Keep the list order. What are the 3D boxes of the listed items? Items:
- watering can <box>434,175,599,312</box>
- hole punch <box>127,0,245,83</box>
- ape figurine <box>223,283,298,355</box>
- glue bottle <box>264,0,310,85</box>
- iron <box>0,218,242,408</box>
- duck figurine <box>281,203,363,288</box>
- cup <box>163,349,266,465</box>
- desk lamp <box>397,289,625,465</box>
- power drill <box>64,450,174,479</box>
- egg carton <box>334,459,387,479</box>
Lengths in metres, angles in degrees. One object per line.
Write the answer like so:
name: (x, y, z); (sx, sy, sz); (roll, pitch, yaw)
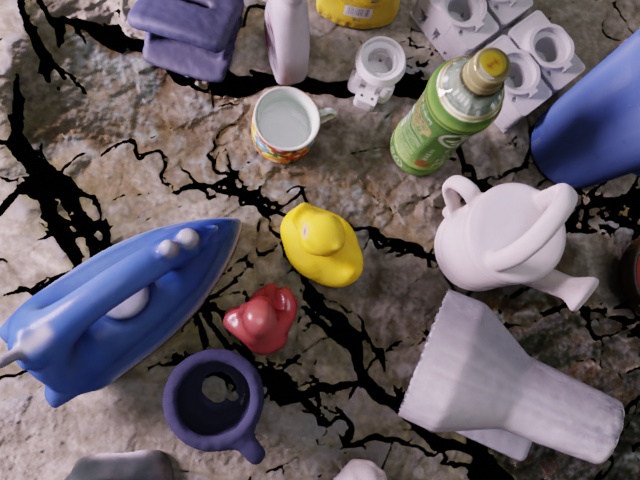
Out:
watering can: (0.198, -0.002, 0.571); (0.173, 0.194, 0.101); (22, 79, -3)
hole punch: (-0.142, -0.241, 0.618); (0.108, 0.091, 0.101); (15, 80, -4)
ape figurine: (-0.059, 0.079, 0.579); (0.078, 0.092, 0.076); (-2, 82, -7)
glue bottle: (-0.033, -0.227, 0.587); (0.037, 0.173, 0.078); (-18, 84, -9)
iron: (-0.182, 0.045, 0.544); (0.258, 0.141, 0.118); (-38, 87, -11)
duck figurine: (0.006, 0.002, 0.602); (0.077, 0.086, 0.104); (-42, 88, -11)
cup: (-0.092, 0.162, 0.561); (0.092, 0.095, 0.118); (-38, 87, -11)
desk lamp: (0.161, 0.138, 0.536); (0.203, 0.213, 0.118); (25, 79, -3)
power drill: (-0.184, 0.237, 0.481); (0.230, 0.208, 0.076); (-3, 82, -7)
egg carton: (0.025, 0.300, 0.568); (0.107, 0.069, 0.150); (45, 79, 1)
